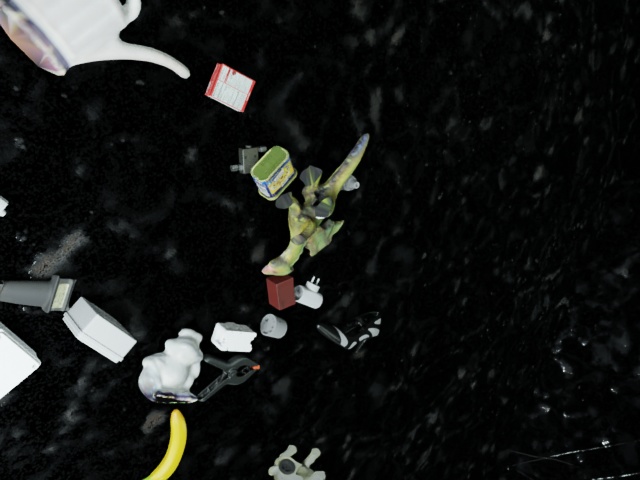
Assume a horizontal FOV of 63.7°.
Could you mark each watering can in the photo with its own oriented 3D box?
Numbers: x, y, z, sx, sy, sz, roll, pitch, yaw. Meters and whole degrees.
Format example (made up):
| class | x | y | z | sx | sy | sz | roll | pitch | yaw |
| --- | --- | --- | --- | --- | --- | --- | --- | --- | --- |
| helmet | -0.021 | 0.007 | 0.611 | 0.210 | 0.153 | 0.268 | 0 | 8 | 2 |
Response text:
| class | x | y | z | sx | sy | sz | roll | pitch | yaw |
| --- | --- | --- | --- | --- | --- | --- | --- | --- | --- |
| watering can | -0.388 | -0.363 | 0.871 | 0.227 | 0.105 | 0.341 | -48 | 129 | -15 |

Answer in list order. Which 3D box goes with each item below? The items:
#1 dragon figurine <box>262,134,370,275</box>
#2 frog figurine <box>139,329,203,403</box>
| class | x | y | z | sx | sy | sz | roll | pitch | yaw |
| --- | --- | --- | --- | --- | --- | --- | --- | --- | --- |
| dragon figurine | 0.004 | -0.065 | 1.293 | 0.413 | 0.123 | 0.239 | -46 | 159 | -10 |
| frog figurine | -0.331 | 0.280 | 1.157 | 0.136 | 0.121 | 0.163 | 19 | 56 | -34 |
